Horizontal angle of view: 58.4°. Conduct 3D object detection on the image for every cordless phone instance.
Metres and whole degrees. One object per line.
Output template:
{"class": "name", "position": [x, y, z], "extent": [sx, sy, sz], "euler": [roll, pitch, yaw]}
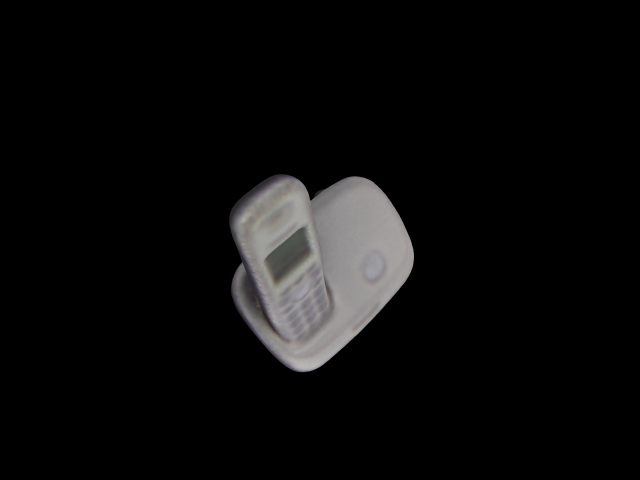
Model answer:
{"class": "cordless phone", "position": [0.004, 0.001, 0.400], "extent": [0.094, 0.185, 0.148], "euler": [38, 69, 19]}
